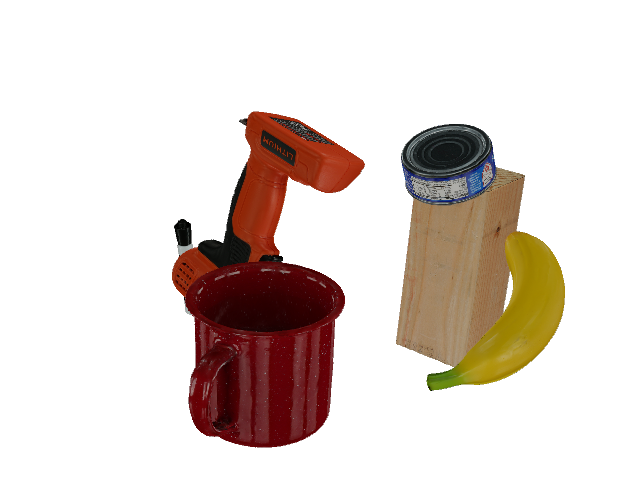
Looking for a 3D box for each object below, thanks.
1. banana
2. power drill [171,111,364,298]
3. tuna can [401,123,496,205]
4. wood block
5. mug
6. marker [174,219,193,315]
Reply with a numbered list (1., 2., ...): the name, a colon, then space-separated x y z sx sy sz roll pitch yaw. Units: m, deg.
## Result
1. banana: 0.141 0.045 0.766 0.070 0.037 0.197 11 34 23
2. power drill: -0.035 0.005 0.854 0.057 0.188 0.185 5 25 -48
3. tuna can: 0.118 -0.072 0.986 0.086 0.034 0.086 -10 38 8
4. wood block: 0.153 0.023 1.180 0.090 0.206 0.090 20 25 32
5. mug: -0.039 0.073 0.626 0.093 0.081 0.117 13 27 23
6. marker: -0.150 0.030 1.205 0.020 0.121 0.020 -2 31 1
